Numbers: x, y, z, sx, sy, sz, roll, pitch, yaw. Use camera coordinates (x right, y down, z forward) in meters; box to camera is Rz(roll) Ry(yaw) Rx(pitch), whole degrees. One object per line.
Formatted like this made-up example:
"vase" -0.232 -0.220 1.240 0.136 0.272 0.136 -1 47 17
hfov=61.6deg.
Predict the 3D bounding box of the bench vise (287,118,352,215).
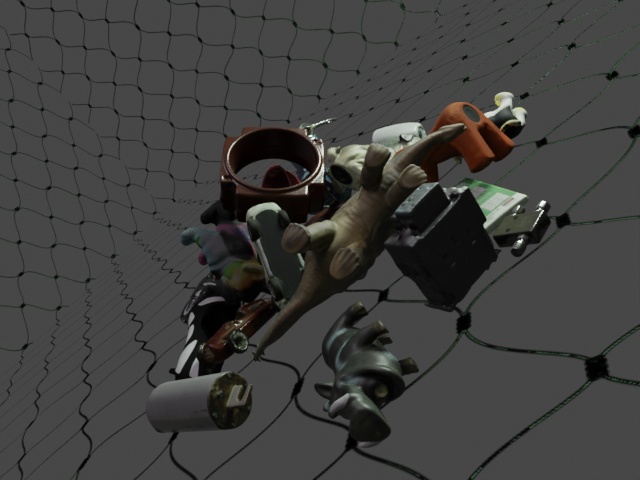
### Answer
"bench vise" 0.005 -0.140 1.201 0.129 0.223 0.241 -10 34 -31

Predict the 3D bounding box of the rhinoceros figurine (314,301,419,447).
"rhinoceros figurine" 0.042 0.143 0.592 0.112 0.073 0.190 -36 18 3

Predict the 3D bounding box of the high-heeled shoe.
"high-heeled shoe" -0.176 0.163 0.953 0.145 0.086 0.249 -11 36 48

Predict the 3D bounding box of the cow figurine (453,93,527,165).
"cow figurine" 0.278 -0.184 0.953 0.167 0.068 0.098 -26 28 36

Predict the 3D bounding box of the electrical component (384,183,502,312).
"electrical component" 0.144 0.001 0.643 0.115 0.134 0.058 -46 23 -22

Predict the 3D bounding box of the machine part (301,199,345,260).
"machine part" -0.002 -0.003 1.037 0.179 0.056 0.179 -39 15 12

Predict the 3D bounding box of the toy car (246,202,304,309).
"toy car" -0.069 0.027 0.924 0.073 0.202 0.056 -17 -20 -16

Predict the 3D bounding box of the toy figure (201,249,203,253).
"toy figure" -0.194 0.001 1.182 0.154 0.057 0.064 -32 36 21

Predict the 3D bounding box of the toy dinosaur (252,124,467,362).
"toy dinosaur" 0.036 0.013 0.769 0.471 0.105 0.198 -45 -17 8

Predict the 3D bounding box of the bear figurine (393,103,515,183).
"bear figurine" 0.200 -0.131 0.903 0.120 0.132 0.196 -25 -17 -47

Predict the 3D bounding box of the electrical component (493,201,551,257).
"electrical component" 0.247 -0.013 0.663 0.063 0.021 0.094 -12 33 54

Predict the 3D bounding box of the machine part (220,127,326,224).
"machine part" -0.090 -0.131 1.046 0.201 0.087 0.201 1 52 -3

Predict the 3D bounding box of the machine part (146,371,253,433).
"machine part" -0.177 0.237 0.775 0.243 0.079 0.079 -19 26 42

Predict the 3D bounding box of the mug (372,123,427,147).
"mug" 0.188 -0.227 1.216 0.107 0.080 0.109 -8 29 38

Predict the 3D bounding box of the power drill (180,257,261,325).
"power drill" -0.188 0.083 1.182 0.207 0.086 0.232 -34 14 36

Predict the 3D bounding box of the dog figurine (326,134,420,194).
"dog figurine" 0.116 -0.163 1.049 0.121 0.172 0.190 6 53 50

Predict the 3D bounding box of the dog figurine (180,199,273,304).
"dog figurine" -0.147 0.025 1.032 0.219 0.108 0.191 27 63 34

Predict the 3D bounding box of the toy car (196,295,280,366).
"toy car" -0.127 0.141 0.900 0.089 0.053 0.202 -29 6 34
